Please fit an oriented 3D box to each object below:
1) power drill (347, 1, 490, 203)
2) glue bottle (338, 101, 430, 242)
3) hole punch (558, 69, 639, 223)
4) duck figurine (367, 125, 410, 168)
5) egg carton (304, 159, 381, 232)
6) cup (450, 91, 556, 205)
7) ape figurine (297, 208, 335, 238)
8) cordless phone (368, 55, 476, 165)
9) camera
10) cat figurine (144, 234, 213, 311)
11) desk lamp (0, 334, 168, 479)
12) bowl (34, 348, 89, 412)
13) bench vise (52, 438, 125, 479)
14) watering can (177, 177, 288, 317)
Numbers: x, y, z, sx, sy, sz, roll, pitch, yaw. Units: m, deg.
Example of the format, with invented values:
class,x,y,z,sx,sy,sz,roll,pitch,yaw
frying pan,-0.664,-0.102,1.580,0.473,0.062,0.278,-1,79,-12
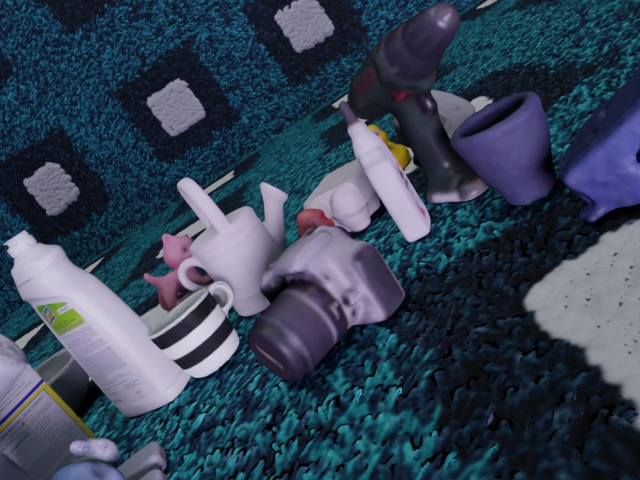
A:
class,x,y,z,sx,sy,sz,roll,pitch,yaw
power drill,0.125,-0.148,0.666,0.076,0.209,0.229,-40,17,-19
glue bottle,0.069,-0.082,0.652,0.037,0.173,0.078,-30,17,14
hole punch,0.243,-0.083,0.462,0.100,0.091,0.109,-19,23,43
duck figurine,0.098,-0.153,0.951,0.077,0.086,0.104,-28,18,22
egg carton,0.042,-0.063,0.836,0.107,0.069,0.150,-23,20,33
cup,0.190,-0.089,0.575,0.091,0.095,0.118,-28,18,21
ape figurine,0.006,0.002,0.680,0.076,0.092,0.078,-29,17,16
cordless phone,0.151,-0.225,0.876,0.094,0.185,0.148,-21,21,38
camera,-0.017,0.058,0.552,0.137,0.101,0.142,-45,19,-32
cat figurine,-0.256,0.046,1.020,0.067,0.118,0.128,-13,27,51
desk lamp,-0.271,0.190,0.474,0.203,0.214,0.117,-38,17,-12
bowl,-0.401,0.236,0.842,0.167,0.075,0.167,-31,17,11
bench vise,-0.196,0.185,0.329,0.121,0.220,0.207,-35,16,-1
watering can,-0.117,-0.007,0.765,0.173,0.194,0.100,-45,20,-32
